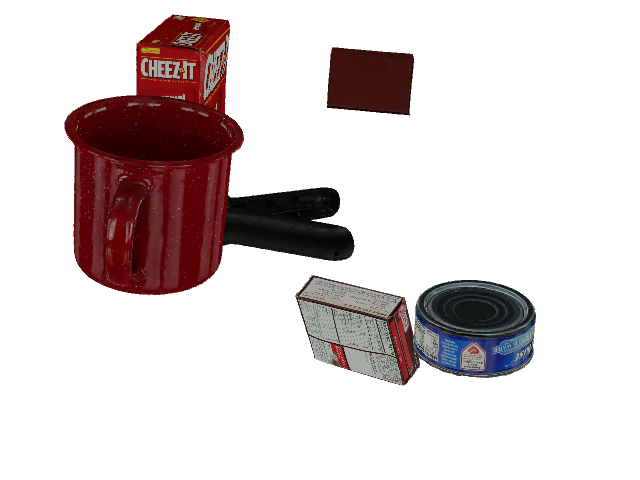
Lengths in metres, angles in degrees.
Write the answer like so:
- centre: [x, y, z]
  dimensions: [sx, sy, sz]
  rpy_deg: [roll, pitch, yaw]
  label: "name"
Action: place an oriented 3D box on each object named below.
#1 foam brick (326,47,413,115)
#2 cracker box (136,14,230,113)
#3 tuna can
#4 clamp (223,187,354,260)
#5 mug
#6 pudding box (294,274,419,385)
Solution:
- centre: [0.046, -0.147, 0.982]
  dimensions: [0.078, 0.051, 0.053]
  rpy_deg: [6, 16, 3]
  label: "foam brick"
- centre: [-0.138, -0.110, 1.093]
  dimensions: [0.072, 0.214, 0.164]
  rpy_deg: [5, 22, 2]
  label: "cracker box"
- centre: [0.109, 0.061, 0.756]
  dimensions: [0.086, 0.034, 0.086]
  rpy_deg: [0, 25, 0]
  label: "tuna can"
- centre: [-0.075, -0.013, 0.810]
  dimensions: [0.210, 0.036, 0.164]
  rpy_deg: [-1, 13, -9]
  label: "clamp"
- centre: [-0.092, -0.018, 0.566]
  dimensions: [0.093, 0.081, 0.117]
  rpy_deg: [8, 28, -1]
  label: "mug"
- centre: [0.037, 0.088, 1.055]
  dimensions: [0.114, 0.090, 0.039]
  rpy_deg: [11, 42, 33]
  label: "pudding box"
